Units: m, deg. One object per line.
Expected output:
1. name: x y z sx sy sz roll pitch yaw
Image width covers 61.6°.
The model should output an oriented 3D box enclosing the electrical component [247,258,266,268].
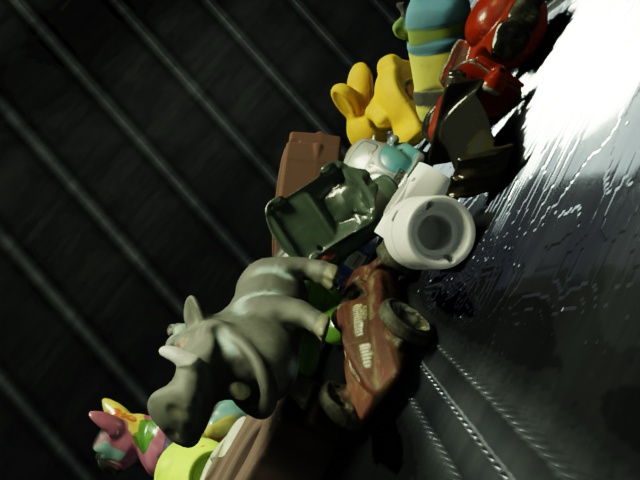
1. electrical component: -0.050 0.079 0.773 0.058 0.134 0.115 -60 2 -13

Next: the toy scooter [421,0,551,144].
1. toy scooter: 0.163 -0.171 0.507 0.183 0.075 0.135 -61 4 4

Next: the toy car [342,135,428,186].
1. toy car: 0.082 -0.099 0.764 0.109 0.103 0.162 -57 6 5

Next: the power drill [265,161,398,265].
1. power drill: -0.001 -0.002 0.612 0.232 0.086 0.207 -33 -16 0

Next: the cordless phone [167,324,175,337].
1. cordless phone: -0.144 0.175 0.815 0.088 0.184 0.146 -63 4 -6

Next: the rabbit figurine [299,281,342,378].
1. rabbit figurine: -0.033 0.095 0.610 0.170 0.121 0.159 -41 -4 -39

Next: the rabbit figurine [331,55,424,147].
1. rabbit figurine: 0.092 -0.195 0.840 0.122 0.162 0.173 -54 8 -31

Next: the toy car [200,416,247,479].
1. toy car: -0.104 0.263 0.529 0.073 0.056 0.202 -56 3 27

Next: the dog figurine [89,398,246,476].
1. dog figurine: -0.235 0.288 0.824 0.191 0.219 0.108 -59 7 -3

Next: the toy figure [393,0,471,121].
1. toy figure: 0.134 -0.213 0.607 0.089 0.082 0.179 -40 -49 -27

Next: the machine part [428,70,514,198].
1. machine part: 0.114 -0.082 0.431 0.139 0.039 0.084 -87 9 -57

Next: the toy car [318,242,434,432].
1. toy car: 0.037 0.062 0.410 0.089 0.053 0.202 -54 4 16

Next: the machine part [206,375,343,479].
1. machine part: -0.047 0.186 0.434 0.179 0.056 0.179 -56 5 6

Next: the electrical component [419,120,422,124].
1. electrical component: 0.175 -0.194 0.736 0.074 0.048 0.119 -56 4 28

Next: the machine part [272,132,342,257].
1. machine part: -0.019 -0.049 0.826 0.201 0.087 0.201 98 179 -76

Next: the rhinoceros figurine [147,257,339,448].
1. rhinoceros figurine: -0.050 0.068 0.388 0.190 0.112 0.073 -58 -16 -61
